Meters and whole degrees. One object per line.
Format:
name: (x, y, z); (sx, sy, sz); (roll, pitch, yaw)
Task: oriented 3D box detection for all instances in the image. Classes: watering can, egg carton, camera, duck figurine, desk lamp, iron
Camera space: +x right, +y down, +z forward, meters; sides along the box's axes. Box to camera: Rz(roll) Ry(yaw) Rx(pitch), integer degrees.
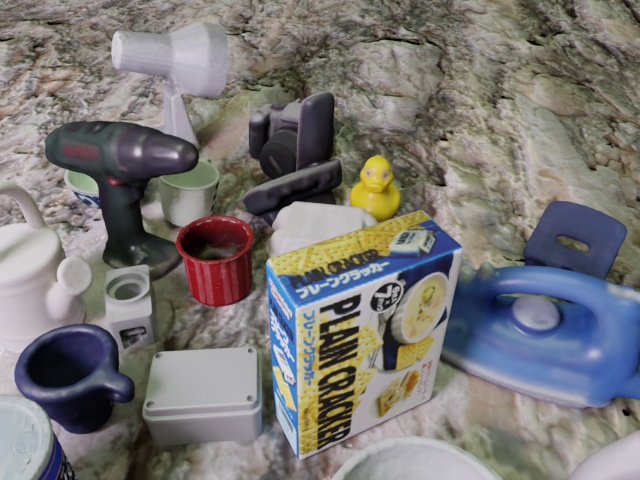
watering can: (-0.323, 0.025, 0.624); (0.173, 0.194, 0.101); (2, 39, 1)
egg carton: (0.007, 0.003, 0.760); (0.150, 0.069, 0.107); (5, 39, 4)
camera: (-0.061, -0.168, 0.944); (0.143, 0.101, 0.137); (14, 41, 15)
duck figurine: (0.085, -0.087, 0.861); (0.077, 0.086, 0.104); (6, 39, 6)
desk lamp: (-0.249, -0.245, 0.945); (0.204, 0.214, 0.117); (-18, 43, -22)
iron: (0.223, 0.079, 0.615); (0.257, 0.141, 0.119); (11, 40, 12)

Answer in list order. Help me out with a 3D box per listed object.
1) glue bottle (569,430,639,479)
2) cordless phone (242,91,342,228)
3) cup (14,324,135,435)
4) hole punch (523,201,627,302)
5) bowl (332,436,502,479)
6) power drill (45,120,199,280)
glue bottle: (0.254, 0.185, 0.459); (0.078, 0.173, 0.037); (14, 41, 15)
cordless phone: (-0.038, -0.117, 0.815); (0.148, 0.185, 0.093); (-26, 46, -29)
cup: (-0.223, 0.147, 0.555); (0.117, 0.095, 0.092); (15, 41, 16)
hole punch: (0.325, 0.015, 0.737); (0.108, 0.091, 0.101); (24, 44, 26)
bowl: (0.079, 0.248, 0.454); (0.167, 0.075, 0.167); (1, 39, 0)
power drill: (-0.234, -0.056, 0.715); (0.229, 0.208, 0.076); (19, 42, 21)
